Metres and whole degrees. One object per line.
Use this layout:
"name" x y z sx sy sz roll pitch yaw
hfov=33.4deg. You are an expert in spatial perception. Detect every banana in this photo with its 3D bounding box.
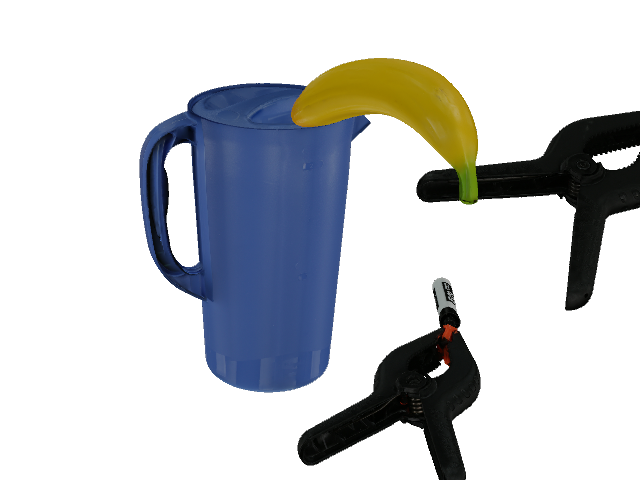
"banana" 0.042 -0.086 0.699 0.037 0.070 0.198 18 9 -38

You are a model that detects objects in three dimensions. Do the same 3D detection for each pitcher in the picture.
"pitcher" -0.052 -0.001 0.878 0.149 0.243 0.144 11 24 20

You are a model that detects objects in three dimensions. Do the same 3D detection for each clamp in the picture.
"clamp" 0.202 -0.037 0.816 0.209 0.036 0.165 -26 51 -20
"clamp" 0.076 0.121 0.771 0.120 0.039 0.171 19 40 29

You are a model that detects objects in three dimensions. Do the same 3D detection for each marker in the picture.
"marker" 0.118 0.060 1.004 0.020 0.020 0.121 0 14 3
